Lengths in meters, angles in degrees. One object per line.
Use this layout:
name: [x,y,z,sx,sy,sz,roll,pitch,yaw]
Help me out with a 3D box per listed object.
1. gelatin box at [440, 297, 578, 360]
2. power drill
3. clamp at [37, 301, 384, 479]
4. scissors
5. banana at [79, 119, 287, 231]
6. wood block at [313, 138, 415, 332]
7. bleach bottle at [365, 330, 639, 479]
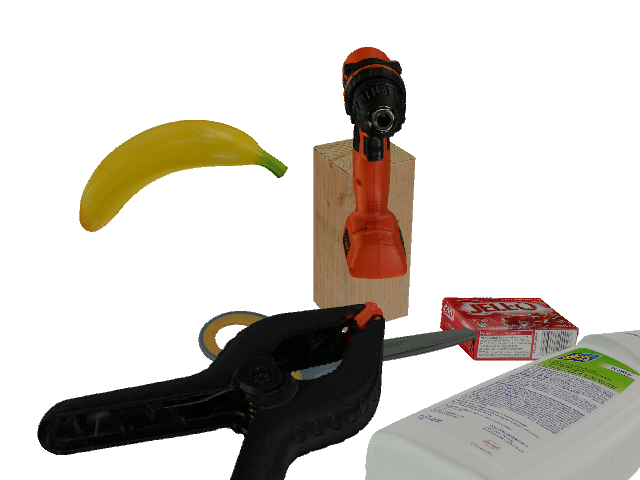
gelatin box: [0.149,0.069,0.853,0.089,0.030,0.073,1,16,-14]
power drill: [0.049,-0.065,0.936,0.057,0.188,0.184,0,22,0]
clamp: [-0.024,0.081,0.475,0.171,0.039,0.120,-25,49,-30]
scissors: [0.003,0.069,0.746,0.201,0.096,0.016,-22,-32,-23]
banana: [-0.125,-0.054,0.833,0.198,0.069,0.037,-13,21,29]
wood block: [0.048,-0.009,1.261,0.090,0.206,0.090,-13,30,-24]
bleach bottle: [0.145,0.104,0.600,0.250,0.068,0.103,-17,27,-39]
